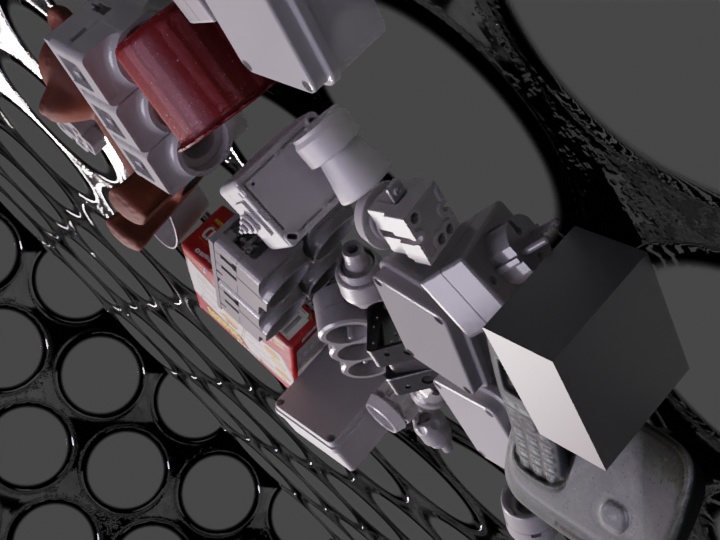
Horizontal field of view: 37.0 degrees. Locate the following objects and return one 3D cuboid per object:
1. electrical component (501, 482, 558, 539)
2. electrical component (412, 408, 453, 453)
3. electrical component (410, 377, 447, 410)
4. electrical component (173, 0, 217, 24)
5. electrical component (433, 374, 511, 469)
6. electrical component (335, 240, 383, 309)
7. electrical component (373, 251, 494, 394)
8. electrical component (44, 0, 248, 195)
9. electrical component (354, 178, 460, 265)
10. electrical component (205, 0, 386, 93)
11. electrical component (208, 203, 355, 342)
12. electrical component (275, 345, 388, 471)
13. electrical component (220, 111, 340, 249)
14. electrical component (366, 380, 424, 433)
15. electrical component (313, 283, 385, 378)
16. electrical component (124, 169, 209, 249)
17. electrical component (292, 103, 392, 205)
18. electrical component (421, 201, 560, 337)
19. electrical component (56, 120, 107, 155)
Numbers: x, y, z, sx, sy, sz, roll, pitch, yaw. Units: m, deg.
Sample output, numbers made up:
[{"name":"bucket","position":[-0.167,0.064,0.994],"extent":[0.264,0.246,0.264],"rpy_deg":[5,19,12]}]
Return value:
[{"name":"electrical component","position":[0.165,0.230,1.042],"extent":[0.055,0.055,0.047],"rpy_deg":[31,155,38]},{"name":"electrical component","position":[0.081,0.171,1.129],"extent":[0.035,0.035,0.061],"rpy_deg":[25,157,48]},{"name":"electrical component","position":[0.068,0.103,0.985],"extent":[0.040,0.040,0.046],"rpy_deg":[41,157,10]},{"name":"electrical component","position":[-0.113,-0.199,0.662],"extent":[0.083,0.047,0.076],"rpy_deg":[52,162,-28]},{"name":"electrical component","position":[0.117,0.110,0.852],"extent":[0.078,0.057,0.113],"rpy_deg":[25,155,49]},{"name":"electrical component","position":[0.000,0.000,0.888],"extent":[0.043,0.043,0.062],"rpy_deg":[34,160,31]},{"name":"electrical component","position":[0.065,0.029,0.780],"extent":[0.078,0.057,0.113],"rpy_deg":[32,160,36]},{"name":"electrical component","position":[-0.159,-0.142,0.835],"extent":[0.062,0.089,0.150],"rpy_deg":[31,159,38]},{"name":"electrical component","position":[0.030,-0.035,0.729],"extent":[0.055,0.048,0.066],"rpy_deg":[14,147,46]},{"name":"electrical component","position":[-0.046,-0.159,0.584],"extent":[0.078,0.057,0.113],"rpy_deg":[27,157,44]},{"name":"electrical component","position":[-0.064,-0.011,0.902],"extent":[0.060,0.105,0.186],"rpy_deg":[42,164,8]},{"name":"electrical component","position":[-0.017,0.142,1.162],"extent":[0.109,0.108,0.056],"rpy_deg":[27,159,45]},{"name":"electrical component","position":[-0.055,-0.059,0.779],"extent":[0.061,0.096,0.061],"rpy_deg":[48,164,-13]},{"name":"electrical component","position":[0.039,0.131,1.093],"extent":[0.048,0.055,0.066],"rpy_deg":[33,160,35]},{"name":"electrical component","position":[-0.007,0.042,0.992],"extent":[0.138,0.052,0.073],"rpy_deg":[63,-165,-62]},{"name":"electrical component","position":[-0.212,-0.080,1.157],"extent":[0.099,0.064,0.099],"rpy_deg":[40,163,15]},{"name":"electrical component","position":[-0.012,-0.078,0.724],"extent":[0.055,0.045,0.045],"rpy_deg":[49,163,-13]},{"name":"electrical component","position":[0.087,-0.008,0.637],"extent":[0.047,0.065,0.077],"rpy_deg":[47,135,-10]},{"name":"electrical component","position":[-0.287,-0.167,1.136],"extent":[0.078,0.057,0.058],"rpy_deg":[40,163,15]}]
